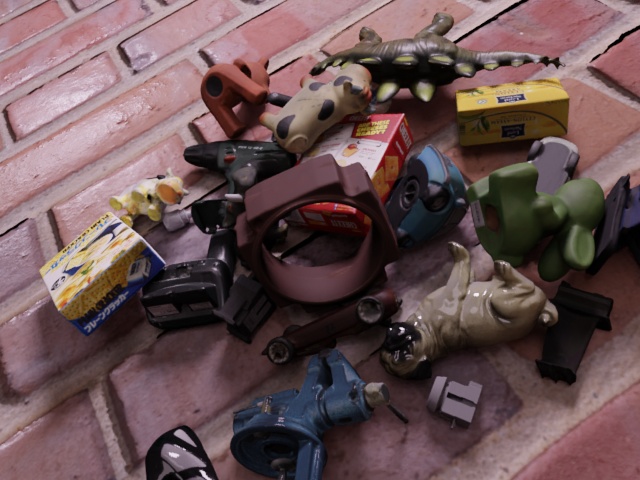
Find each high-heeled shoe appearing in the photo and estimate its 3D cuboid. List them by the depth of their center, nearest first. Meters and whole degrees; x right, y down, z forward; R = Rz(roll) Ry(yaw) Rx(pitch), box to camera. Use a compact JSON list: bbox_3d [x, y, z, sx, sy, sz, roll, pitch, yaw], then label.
[{"bbox_3d":[-0.115,0.326,0.677,0.249,0.086,0.145,19,30,7],"label":"high-heeled shoe"}]

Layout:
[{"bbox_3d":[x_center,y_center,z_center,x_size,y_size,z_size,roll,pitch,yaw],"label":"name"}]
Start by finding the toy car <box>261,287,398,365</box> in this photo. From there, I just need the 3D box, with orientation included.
[{"bbox_3d":[0.015,0.121,0.736,0.202,0.089,0.053,-27,90,13],"label":"toy car"}]

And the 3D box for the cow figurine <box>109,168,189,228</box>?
[{"bbox_3d":[-0.294,-0.083,0.974,0.167,0.068,0.098,-12,28,32],"label":"cow figurine"}]

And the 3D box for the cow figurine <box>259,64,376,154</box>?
[{"bbox_3d":[0.006,-0.222,0.906,0.195,0.085,0.127,-41,49,1],"label":"cow figurine"}]

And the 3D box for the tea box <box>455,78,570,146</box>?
[{"bbox_3d":[0.314,-0.213,0.895,0.170,0.068,0.098,-4,34,12],"label":"tea box"}]

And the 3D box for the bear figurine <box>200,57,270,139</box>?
[{"bbox_3d":[-0.141,-0.284,1.045,0.132,0.196,0.120,45,116,7],"label":"bear figurine"}]

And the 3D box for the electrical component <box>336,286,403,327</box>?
[{"bbox_3d":[0.070,0.092,0.796,0.094,0.021,0.063,20,63,28],"label":"electrical component"}]

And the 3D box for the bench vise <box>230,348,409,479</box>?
[{"bbox_3d":[-0.018,0.253,0.636,0.224,0.128,0.241,-12,36,17],"label":"bench vise"}]

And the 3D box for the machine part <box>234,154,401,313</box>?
[{"bbox_3d":[-0.002,-0.002,0.757,0.201,0.200,0.087,-22,36,9],"label":"machine part"}]

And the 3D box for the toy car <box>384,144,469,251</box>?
[{"bbox_3d":[0.170,-0.053,0.813,0.103,0.161,0.109,12,37,-20],"label":"toy car"}]

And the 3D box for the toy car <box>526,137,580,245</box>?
[{"bbox_3d":[0.335,-0.077,0.819,0.074,0.056,0.202,24,66,21],"label":"toy car"}]

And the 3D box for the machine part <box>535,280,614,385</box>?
[{"bbox_3d":[0.326,0.120,0.695,0.084,0.039,0.139,25,64,24],"label":"machine part"}]

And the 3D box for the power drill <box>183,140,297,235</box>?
[{"bbox_3d":[-0.163,-0.103,0.960,0.232,0.085,0.207,-1,40,11],"label":"power drill"}]

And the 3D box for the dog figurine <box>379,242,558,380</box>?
[{"bbox_3d":[0.188,0.123,0.700,0.173,0.121,0.190,23,74,43],"label":"dog figurine"}]

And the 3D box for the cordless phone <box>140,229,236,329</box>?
[{"bbox_3d":[-0.208,0.050,0.884,0.147,0.088,0.184,-10,43,11],"label":"cordless phone"}]

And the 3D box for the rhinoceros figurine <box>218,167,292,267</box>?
[{"bbox_3d":[-0.101,-0.033,0.835,0.112,0.190,0.073,9,50,3],"label":"rhinoceros figurine"}]

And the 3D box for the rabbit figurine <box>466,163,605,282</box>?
[{"bbox_3d":[0.305,-0.030,0.707,0.170,0.121,0.159,-10,76,-9],"label":"rabbit figurine"}]

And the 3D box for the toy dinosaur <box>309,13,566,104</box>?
[{"bbox_3d":[0.186,-0.321,0.974,0.472,0.104,0.198,0,41,24],"label":"toy dinosaur"}]

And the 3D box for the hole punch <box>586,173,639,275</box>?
[{"bbox_3d":[0.416,-0.012,0.706,0.092,0.142,0.116,11,70,19],"label":"hole punch"}]

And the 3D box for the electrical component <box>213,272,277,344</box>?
[{"bbox_3d":[-0.101,0.089,0.818,0.048,0.074,0.119,24,63,30],"label":"electrical component"}]
